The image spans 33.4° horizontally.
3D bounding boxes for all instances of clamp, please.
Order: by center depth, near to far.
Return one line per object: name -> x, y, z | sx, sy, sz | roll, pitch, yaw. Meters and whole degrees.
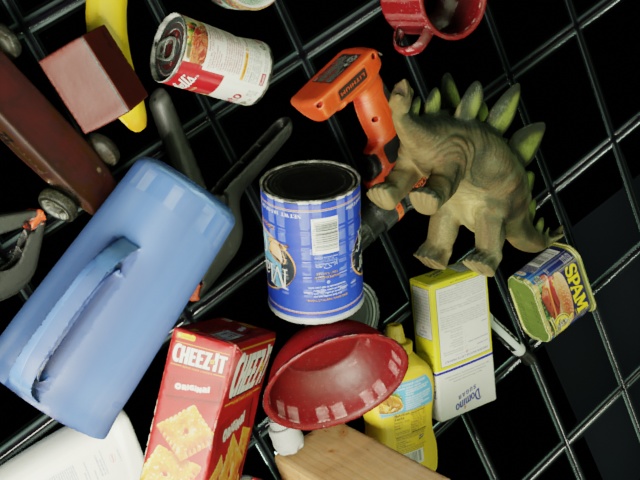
clamp -> -0.308, 0.042, 0.961 | 0.171, 0.039, 0.120 | -39, 121, -22
clamp -> -0.121, -0.046, 1.068 | 0.164, 0.036, 0.210 | 17, 91, -37

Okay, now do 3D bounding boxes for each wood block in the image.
wood block -> 0.050, 0.278, 1.143 | 0.090, 0.206, 0.091 | -27, 113, -27

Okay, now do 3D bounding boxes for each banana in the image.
banana -> -0.186, -0.201, 0.995 | 0.069, 0.037, 0.198 | 0, 99, -34

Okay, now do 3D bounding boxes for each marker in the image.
marker -> 0.237, 0.125, 1.351 | 0.121, 0.020, 0.020 | 41, 76, -32

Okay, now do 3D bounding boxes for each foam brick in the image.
foam brick -> -0.201, -0.144, 0.957 | 0.078, 0.051, 0.053 | 59, 22, -13

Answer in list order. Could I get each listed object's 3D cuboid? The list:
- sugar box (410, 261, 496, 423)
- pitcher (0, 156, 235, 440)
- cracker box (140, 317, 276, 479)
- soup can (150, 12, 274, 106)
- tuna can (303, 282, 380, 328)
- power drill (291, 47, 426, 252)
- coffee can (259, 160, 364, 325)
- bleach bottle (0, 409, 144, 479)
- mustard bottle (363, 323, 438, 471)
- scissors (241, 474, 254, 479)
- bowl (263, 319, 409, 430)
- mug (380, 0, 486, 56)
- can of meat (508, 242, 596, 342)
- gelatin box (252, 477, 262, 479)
sugar box -> 0.161, 0.121, 1.285 | 0.093, 0.048, 0.176 | -16, 111, -30
pitcher -> -0.185, 0.047, 0.962 | 0.144, 0.149, 0.243 | 37, 84, -36
cracker box -> -0.112, 0.190, 1.046 | 0.072, 0.164, 0.214 | 14, 92, 10
soup can -> -0.105, -0.174, 1.037 | 0.102, 0.069, 0.068 | 11, 93, -35
tuna can -> 0.023, 0.083, 1.192 | 0.085, 0.034, 0.086 | -7, 103, -33
power drill -> 0.046, -0.099, 1.159 | 0.184, 0.057, 0.187 | -47, 124, -22
coffee can -> -0.007, 0.001, 1.098 | 0.102, 0.103, 0.140 | -20, 122, -29
bleach bottle -> -0.287, 0.250, 1.002 | 0.250, 0.068, 0.102 | -26, 112, -25
mustard bottle -> 0.090, 0.190, 1.242 | 0.096, 0.058, 0.192 | -12, 106, -32
scissors -> -0.065, 0.338, 1.194 | 0.096, 0.016, 0.201 | -51, 122, -15
bowl -> 0.010, 0.133, 1.134 | 0.162, 0.055, 0.162 | -14, 139, -12
mug -> 0.115, -0.253, 1.158 | 0.093, 0.082, 0.117 | 26, 85, -35
can of meat -> 0.293, 0.067, 1.355 | 0.083, 0.058, 0.102 | -33, 115, -21
gelatin box -> -0.067, 0.314, 1.158 | 0.073, 0.030, 0.089 | 46, 72, -31
